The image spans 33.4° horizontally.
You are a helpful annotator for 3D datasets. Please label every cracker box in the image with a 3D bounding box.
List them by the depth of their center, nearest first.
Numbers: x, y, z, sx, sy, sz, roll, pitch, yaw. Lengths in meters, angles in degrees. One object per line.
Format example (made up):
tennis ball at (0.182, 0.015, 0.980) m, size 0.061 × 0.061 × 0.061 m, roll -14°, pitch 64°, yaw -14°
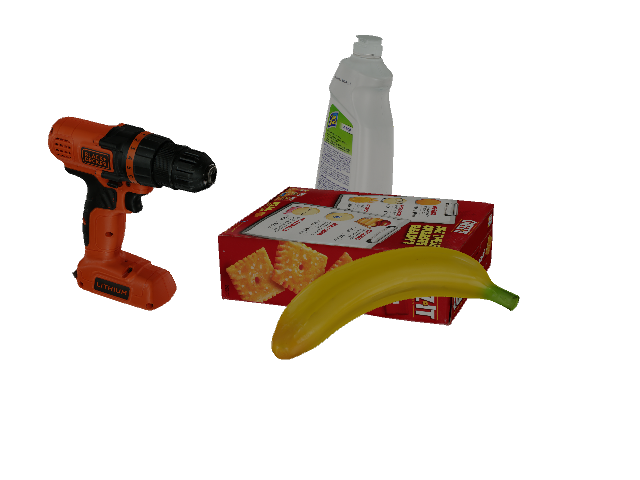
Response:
cracker box at (0.037, 0.010, 0.979) m, size 0.214 × 0.072 × 0.164 m, roll 6°, pitch 20°, yaw 20°

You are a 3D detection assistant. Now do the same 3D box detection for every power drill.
power drill at (-0.186, -0.025, 1.077) m, size 0.185 × 0.188 × 0.057 m, roll 16°, pitch 31°, yaw 22°

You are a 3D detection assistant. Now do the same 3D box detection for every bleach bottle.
bleach bottle at (0.042, -0.093, 1.154) m, size 0.067 × 0.251 × 0.103 m, roll -8°, pitch 25°, yaw -34°

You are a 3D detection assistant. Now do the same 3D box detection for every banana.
banana at (0.045, 0.037, 0.749) m, size 0.197 × 0.037 × 0.070 m, roll -11°, pitch 33°, yaw -26°
